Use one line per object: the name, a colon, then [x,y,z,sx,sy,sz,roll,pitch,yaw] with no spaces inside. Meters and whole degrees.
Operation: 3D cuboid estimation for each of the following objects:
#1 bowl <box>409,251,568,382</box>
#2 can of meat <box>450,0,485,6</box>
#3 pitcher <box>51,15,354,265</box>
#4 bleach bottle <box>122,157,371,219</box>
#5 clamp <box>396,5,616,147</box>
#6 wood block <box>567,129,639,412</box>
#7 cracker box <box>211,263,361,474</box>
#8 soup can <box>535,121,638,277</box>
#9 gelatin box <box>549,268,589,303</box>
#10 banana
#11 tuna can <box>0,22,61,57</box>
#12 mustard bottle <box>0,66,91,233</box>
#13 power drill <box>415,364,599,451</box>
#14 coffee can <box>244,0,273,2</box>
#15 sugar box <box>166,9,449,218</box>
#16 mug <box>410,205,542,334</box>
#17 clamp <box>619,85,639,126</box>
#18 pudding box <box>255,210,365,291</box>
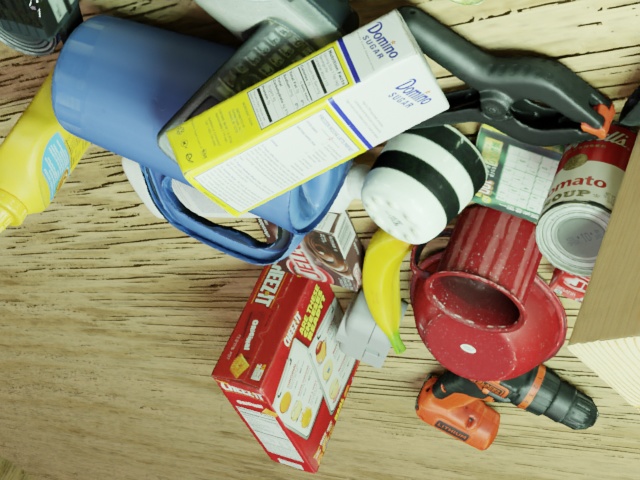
bowl: [0.153,0.086,1.031,0.162,0.055,0.162,18,137,17]
can of meat: [0.075,-0.197,0.614,0.102,0.084,0.058,33,153,-12]
pitcher: [-0.098,-0.094,0.885,0.243,0.149,0.145,20,155,18]
bleach bottle: [-0.059,-0.057,0.997,0.251,0.068,0.102,7,147,29]
clamp: [0.124,-0.114,0.769,0.172,0.039,0.120,10,153,23]
wood block: [0.245,0.000,0.679,0.090,0.206,0.091,40,149,-25]
cracker box: [-0.031,0.142,1.206,0.072,0.164,0.213,10,149,25]
soup can: [0.197,-0.030,0.764,0.068,0.102,0.068,15,134,16]
gelatin box: [0.250,0.039,0.919,0.089,0.030,0.073,23,163,5]
banana: [0.070,0.033,1.052,0.070,0.037,0.198,42,154,30]
tuna can: [-0.264,-0.205,0.945,0.086,0.033,0.086,20,152,11]
mustard bottle: [-0.251,-0.084,0.972,0.058,0.191,0.096,23,153,5]
power drill: [0.196,0.176,1.190,0.184,0.057,0.188,30,150,2]
coffee can: [-0.043,-0.219,0.591,0.103,0.102,0.140,26,116,0]
sugar box: [-0.007,-0.083,0.731,0.176,0.048,0.093,-28,157,10]
mug: [0.137,0.021,0.941,0.117,0.081,0.093,13,150,24]
clamp: [0.227,-0.146,0.623,0.164,0.036,0.210,42,146,-28]
pudding box: [-0.007,0.001,1.076,0.090,0.039,0.113,13,150,24]
